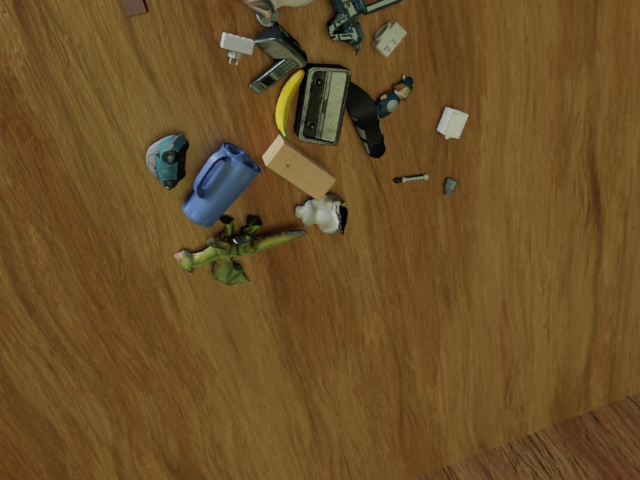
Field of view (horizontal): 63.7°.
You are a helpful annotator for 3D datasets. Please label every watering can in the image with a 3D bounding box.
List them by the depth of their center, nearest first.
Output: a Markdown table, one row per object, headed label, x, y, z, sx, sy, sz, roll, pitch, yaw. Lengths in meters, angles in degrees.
| label | x | y | z | sx | sy | sz | roll | pitch | yaw |
| --- | --- | --- | --- | --- | --- | --- | --- | --- | --- |
| watering can | -0.156 | -0.713 | 1.291 | 0.344 | 0.104 | 0.226 | 41 | 80 | -20 |

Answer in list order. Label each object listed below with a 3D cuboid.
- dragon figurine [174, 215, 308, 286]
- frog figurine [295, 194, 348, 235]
| label | x | y | z | sx | sy | sz | roll | pitch | yaw |
| --- | --- | --- | --- | --- | --- | --- | --- | --- | --- |
| dragon figurine | -0.257 | 0.050 | 1.659 | 0.410 | 0.125 | 0.237 | 4 | 132 | -16 |
| frog figurine | 0.005 | -0.084 | 1.666 | 0.159 | 0.125 | 0.134 | 2 | 132 | 24 |
